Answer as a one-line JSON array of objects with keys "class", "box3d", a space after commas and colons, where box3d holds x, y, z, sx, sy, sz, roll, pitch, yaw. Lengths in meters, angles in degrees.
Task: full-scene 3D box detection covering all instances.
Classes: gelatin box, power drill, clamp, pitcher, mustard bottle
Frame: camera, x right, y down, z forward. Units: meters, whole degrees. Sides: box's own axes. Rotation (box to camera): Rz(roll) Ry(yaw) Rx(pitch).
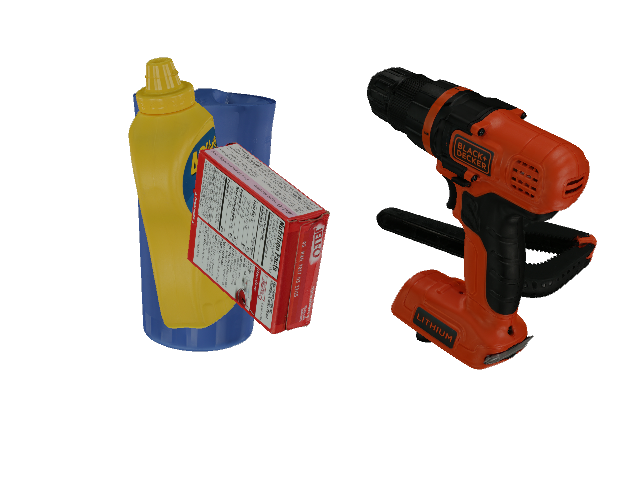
[{"class": "gelatin box", "box3d": [-0.036, -0.002, 0.591, 0.030, 0.073, 0.089, -16, 39, -37]}, {"class": "power drill", "box3d": [0.096, -0.017, 0.758, 0.057, 0.188, 0.185, -22, 40, -33]}, {"class": "clamp", "box3d": [0.167, 0.027, 1.029, 0.210, 0.164, 0.036, -2, -42, -5]}, {"class": "pitcher", "box3d": [-0.109, -0.025, 1.033, 0.149, 0.243, 0.145, -2, 15, -19]}, {"class": "mustard bottle", "box3d": [-0.101, -0.039, 0.780, 0.058, 0.191, 0.096, -1, 25, 17]}]
